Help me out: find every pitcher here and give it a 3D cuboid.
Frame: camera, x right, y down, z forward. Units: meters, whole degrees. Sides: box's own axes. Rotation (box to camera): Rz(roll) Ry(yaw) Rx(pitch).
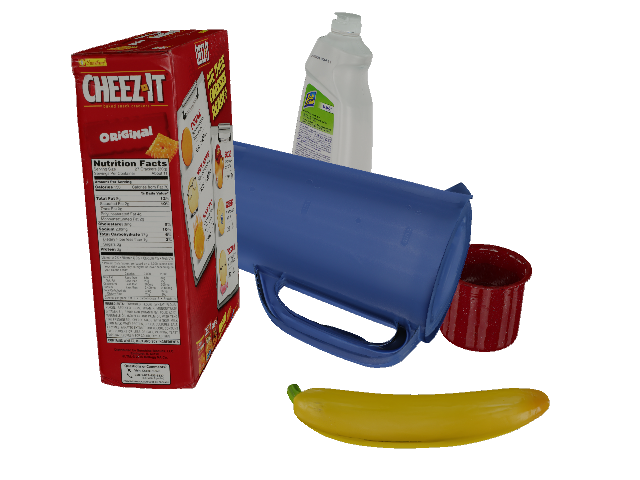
[{"bbox_3d":[0.003,0.001,0.937,0.243,0.145,0.149,17,21,16],"label":"pitcher"}]

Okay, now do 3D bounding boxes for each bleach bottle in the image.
[{"bbox_3d":[0.018,-0.112,1.134,0.067,0.251,0.103,-10,26,-42],"label":"bleach bottle"}]

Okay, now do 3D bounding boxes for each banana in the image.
[{"bbox_3d":[0.062,0.122,0.766,0.198,0.037,0.069,2,27,15],"label":"banana"}]

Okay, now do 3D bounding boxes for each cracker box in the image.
[{"bbox_3d":[-0.105,-0.028,0.722,0.072,0.214,0.164,0,15,7],"label":"cracker box"}]

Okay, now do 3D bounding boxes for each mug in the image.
[{"bbox_3d":[0.163,0.055,1.102,0.093,0.081,0.117,-3,28,-9],"label":"mug"}]
